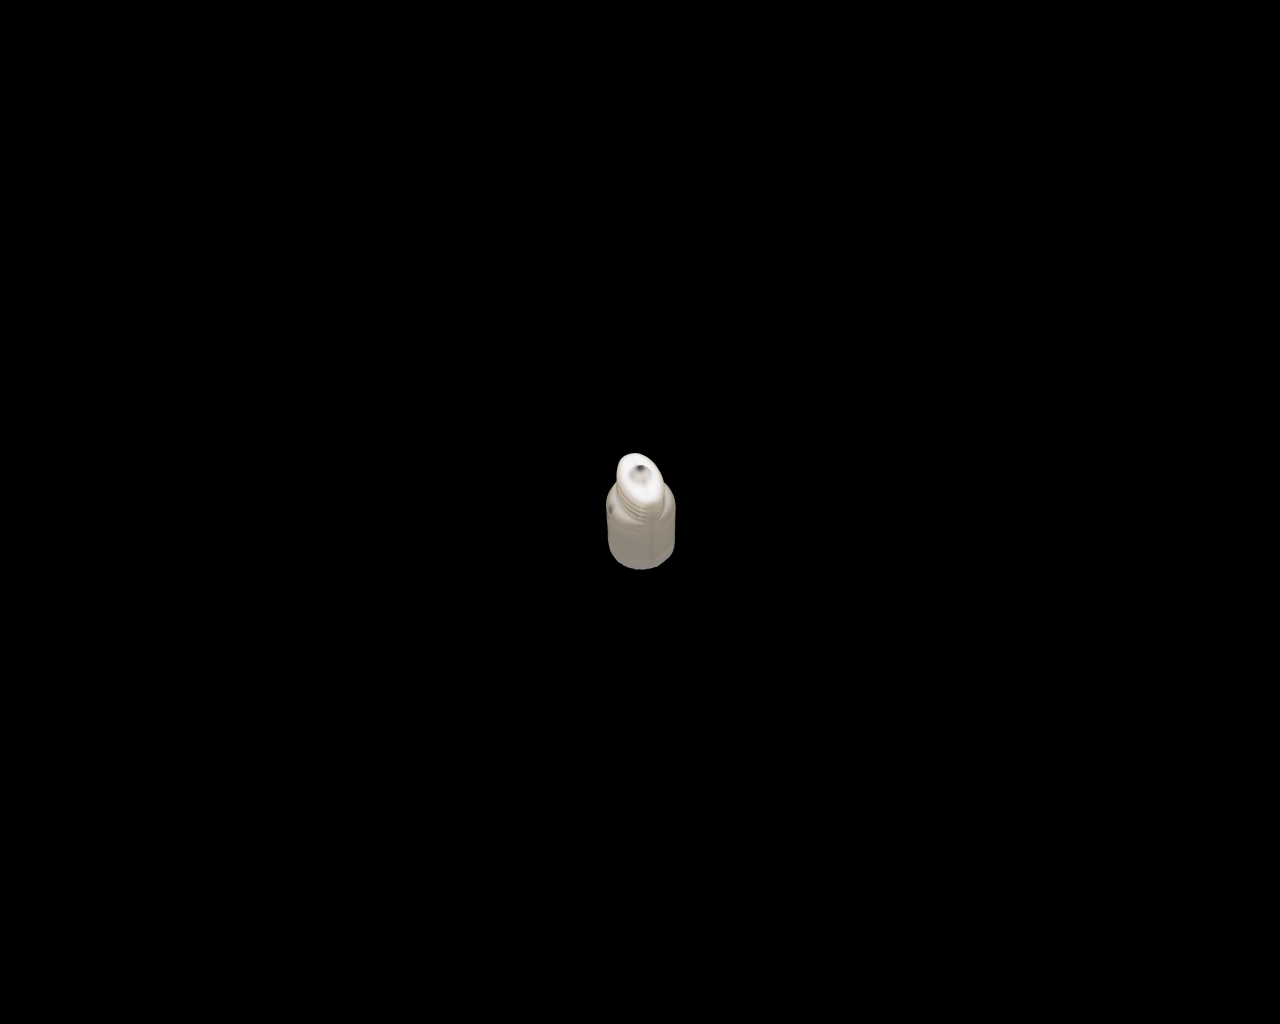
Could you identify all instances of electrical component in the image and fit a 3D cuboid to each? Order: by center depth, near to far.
[{"bbox_3d":[0.001,-0.003,0.650,0.043,0.043,0.080,0,-37,0],"label":"electrical component"}]
